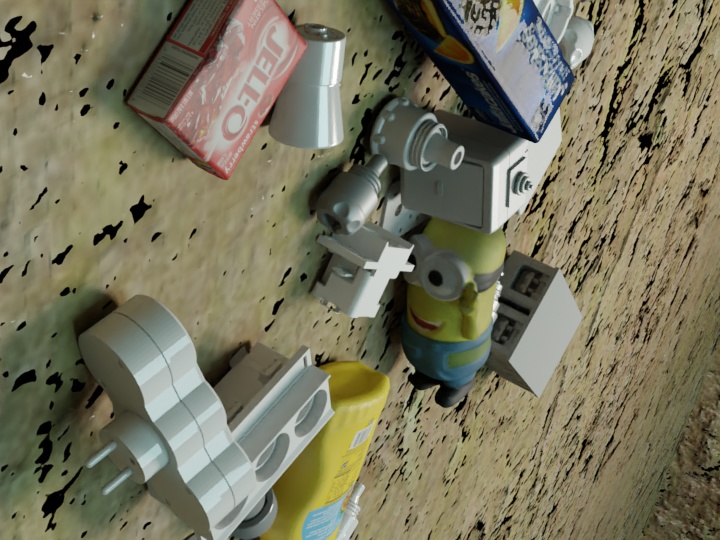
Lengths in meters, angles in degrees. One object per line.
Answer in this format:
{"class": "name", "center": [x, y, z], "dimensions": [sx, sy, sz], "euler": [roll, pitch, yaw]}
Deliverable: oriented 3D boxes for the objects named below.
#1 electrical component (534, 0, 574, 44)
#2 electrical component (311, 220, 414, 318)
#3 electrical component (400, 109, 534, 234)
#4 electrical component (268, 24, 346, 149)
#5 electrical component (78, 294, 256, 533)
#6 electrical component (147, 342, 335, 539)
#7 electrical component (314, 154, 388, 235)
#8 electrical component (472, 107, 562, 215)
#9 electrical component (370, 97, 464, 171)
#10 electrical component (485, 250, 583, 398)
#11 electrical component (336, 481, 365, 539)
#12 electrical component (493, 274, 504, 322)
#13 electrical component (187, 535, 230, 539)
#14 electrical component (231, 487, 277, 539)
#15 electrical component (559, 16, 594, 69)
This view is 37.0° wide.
{"class": "electrical component", "center": [0.117, -0.191, 0.791], "dimensions": [0.053, 0.059, 0.095], "euler": [-59, 155, -10]}
{"class": "electrical component", "center": [0.000, 0.000, 0.771], "dimensions": [0.081, 0.042, 0.063], "euler": [5, 112, -63]}
{"class": "electrical component", "center": [0.080, -0.069, 0.788], "dimensions": [0.061, 0.096, 0.061], "euler": [-40, 139, -41]}
{"class": "electrical component", "center": [-0.028, -0.107, 0.614], "dimensions": [0.044, 0.044, 0.065], "euler": [-30, 135, -50]}
{"class": "electrical component", "center": [-0.115, 0.089, 0.580], "dimensions": [0.074, 0.052, 0.138], "euler": [-40, 122, -32]}
{"class": "electrical component", "center": [-0.079, 0.108, 0.698], "dimensions": [0.121, 0.063, 0.078], "euler": [-47, 151, -32]}
{"class": "electrical component", "center": [-0.002, -0.054, 0.724], "dimensions": [0.061, 0.035, 0.035], "euler": [-53, 154, -26]}
{"class": "electrical component", "center": [0.126, -0.109, 0.893], "dimensions": [0.099, 0.048, 0.099], "euler": [-59, 153, -24]}
{"class": "electrical component", "center": [0.041, -0.088, 0.740], "dimensions": [0.048, 0.062, 0.048], "euler": [-44, 149, -35]}
{"class": "electrical component", "center": [0.175, 0.059, 1.149], "dimensions": [0.105, 0.060, 0.186], "euler": [-60, 155, -7]}
{"class": "electrical component", "center": [-0.016, 0.217, 0.963], "dimensions": [0.061, 0.035, 0.035], "euler": [-57, 155, -19]}
{"class": "electrical component", "center": [0.114, 0.035, 1.030], "dimensions": [0.078, 0.040, 0.040], "euler": [-60, 155, -7]}
{"class": "electrical component", "center": [-0.119, 0.244, 0.781], "dimensions": [0.099, 0.064, 0.099], "euler": [-29, 140, -29]}
{"class": "electrical component", "center": [-0.084, 0.161, 0.762], "dimensions": [0.045, 0.045, 0.055], "euler": [-50, 153, -26]}
{"class": "electrical component", "center": [0.181, -0.199, 0.928], "dimensions": [0.062, 0.043, 0.043], "euler": [-40, 147, -43]}
